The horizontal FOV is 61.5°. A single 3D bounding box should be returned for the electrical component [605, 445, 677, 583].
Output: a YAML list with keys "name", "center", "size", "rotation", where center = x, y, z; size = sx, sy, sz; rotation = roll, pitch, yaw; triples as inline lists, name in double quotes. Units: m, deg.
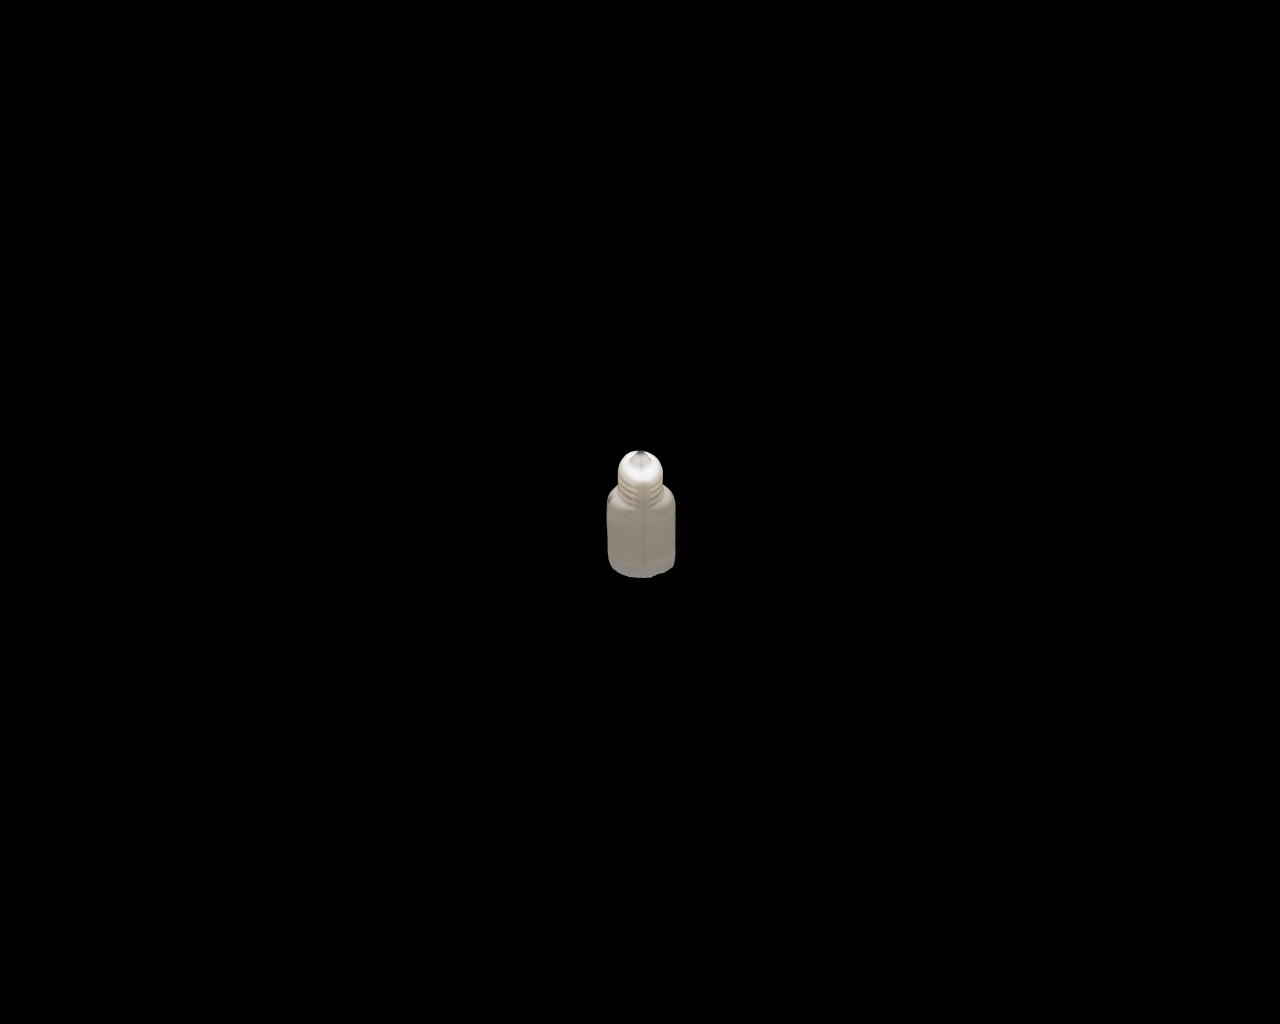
- name: "electrical component"
  center: [0.001, -0.003, 0.650]
  size: [0.043, 0.080, 0.043]
  rotation: [0, 32, 0]
